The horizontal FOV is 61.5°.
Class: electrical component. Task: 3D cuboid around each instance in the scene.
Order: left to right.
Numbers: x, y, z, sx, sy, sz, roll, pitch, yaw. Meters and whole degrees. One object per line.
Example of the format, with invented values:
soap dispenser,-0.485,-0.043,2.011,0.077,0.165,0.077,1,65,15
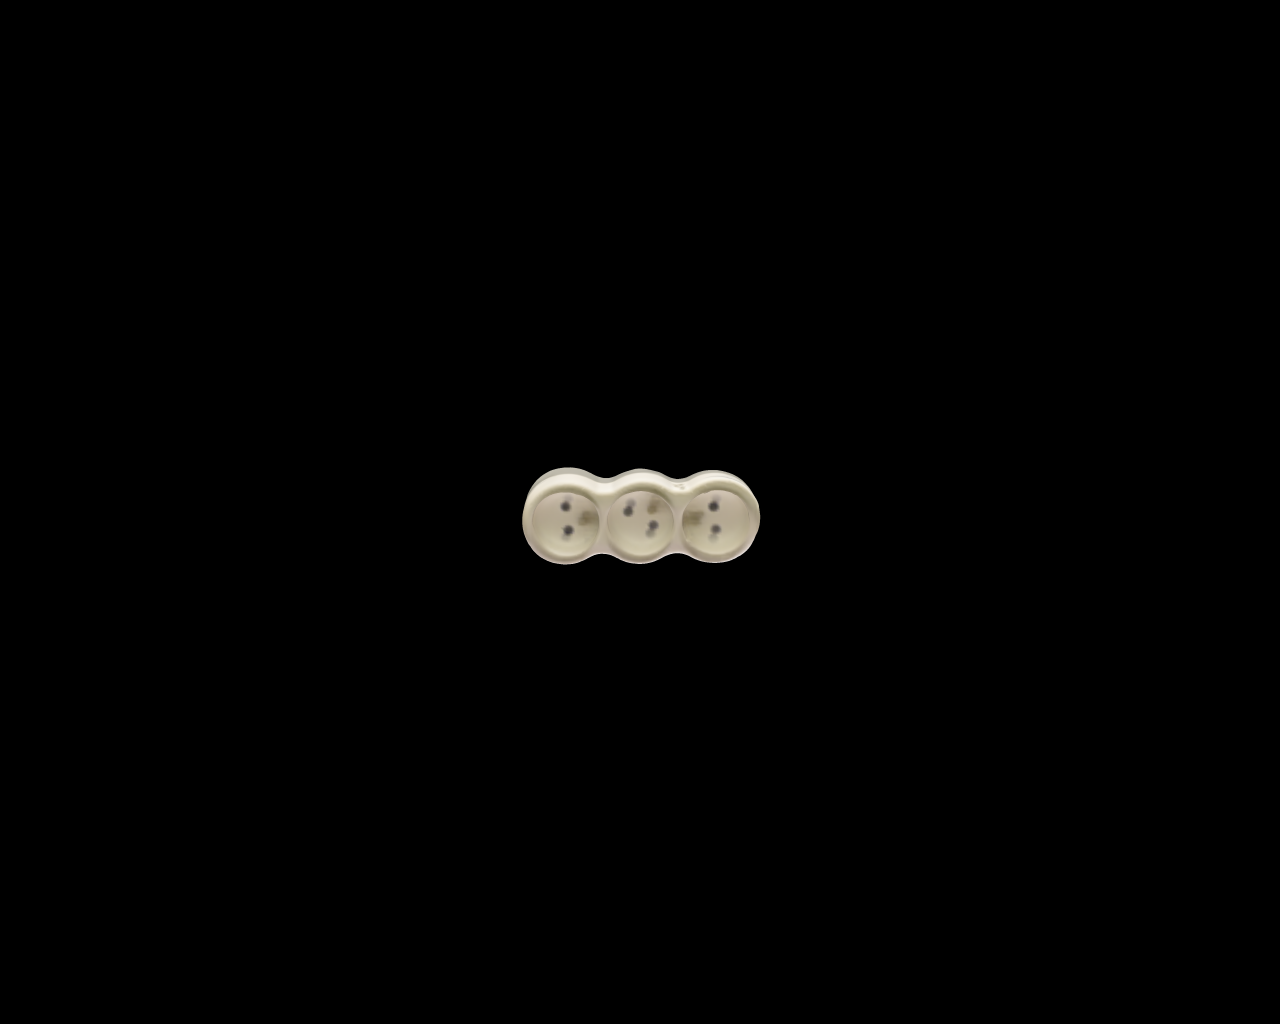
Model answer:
electrical component,0.001,-0.003,0.650,0.138,0.052,0.074,0,16,0
